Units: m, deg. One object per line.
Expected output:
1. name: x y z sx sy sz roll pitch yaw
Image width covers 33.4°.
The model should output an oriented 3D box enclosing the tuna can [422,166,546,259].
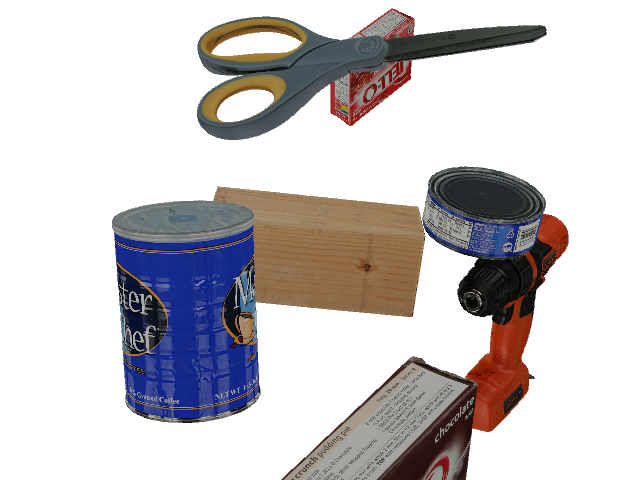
1. tuna can: 0.118 -0.020 0.778 0.086 0.034 0.086 6 29 -4

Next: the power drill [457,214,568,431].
1. power drill: 0.167 0.081 0.991 0.057 0.188 0.184 24 31 26

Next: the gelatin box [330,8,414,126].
1. gelatin box: 0.048 -0.158 0.973 0.030 0.073 0.089 36 59 26

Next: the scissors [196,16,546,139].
1. scissors: 0.015 -0.090 0.591 0.202 0.096 0.016 9 -30 24

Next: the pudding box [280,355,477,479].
1. pudding box: 0.022 0.116 0.454 0.039 0.090 0.113 22 39 27

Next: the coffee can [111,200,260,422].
1. coffee can: -0.098 0.049 0.788 0.103 0.140 0.103 -1 15 0

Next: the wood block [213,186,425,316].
1. wood block: -0.008 0.011 1.063 0.206 0.091 0.090 6 21 -2
